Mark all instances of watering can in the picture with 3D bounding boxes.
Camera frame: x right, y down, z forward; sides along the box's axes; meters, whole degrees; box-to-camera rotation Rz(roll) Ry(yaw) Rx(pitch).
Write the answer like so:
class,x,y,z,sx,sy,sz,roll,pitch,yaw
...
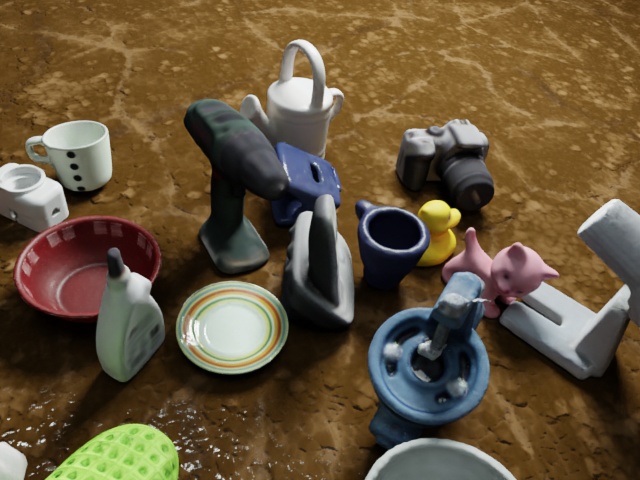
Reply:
class,x,y,z,sx,sy,sz,roll,pitch,yaw
watering can,-0.036,-0.204,0.871,0.100,0.194,0.173,29,48,19

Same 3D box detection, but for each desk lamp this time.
class,x,y,z,sx,sy,sz,roll,pitch,yaw
desk lamp,0.342,0.067,0.651,0.202,0.213,0.118,35,50,23

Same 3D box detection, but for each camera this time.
class,x,y,z,sx,sy,sz,roll,pitch,yaw
camera,0.207,-0.117,0.893,0.143,0.101,0.136,-2,46,-12

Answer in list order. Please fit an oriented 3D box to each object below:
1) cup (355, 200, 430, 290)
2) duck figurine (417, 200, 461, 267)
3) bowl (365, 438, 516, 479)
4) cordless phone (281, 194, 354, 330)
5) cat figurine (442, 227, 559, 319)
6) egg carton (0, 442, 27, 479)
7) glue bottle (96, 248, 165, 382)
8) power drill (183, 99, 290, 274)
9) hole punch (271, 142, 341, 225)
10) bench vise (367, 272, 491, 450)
class,x,y,z,sx,sy,sz,roll,pitch,yaw
cup,0.079,0.011,0.747,0.092,0.095,0.117,-24,54,-29
duck figurine,0.148,-0.016,0.792,0.105,0.086,0.077,-10,48,-19
bowl,0.108,0.270,0.508,0.167,0.075,0.167,5,45,-5
cordless phone,0.006,0.002,0.678,0.094,0.185,0.147,3,45,-6
cat figurine,0.231,0.034,0.734,0.067,0.118,0.127,-29,56,-32
egg carton,-0.327,0.231,0.475,0.107,0.069,0.150,17,45,7
glue bottle,-0.198,0.070,0.584,0.037,0.173,0.078,25,47,15
power drill,-0.103,-0.062,0.707,0.076,0.208,0.229,-18,51,-25
hole punch,-0.019,-0.084,0.827,0.101,0.091,0.108,-2,46,-11
bench vise,0.119,0.087,0.589,0.121,0.220,0.207,14,45,5
